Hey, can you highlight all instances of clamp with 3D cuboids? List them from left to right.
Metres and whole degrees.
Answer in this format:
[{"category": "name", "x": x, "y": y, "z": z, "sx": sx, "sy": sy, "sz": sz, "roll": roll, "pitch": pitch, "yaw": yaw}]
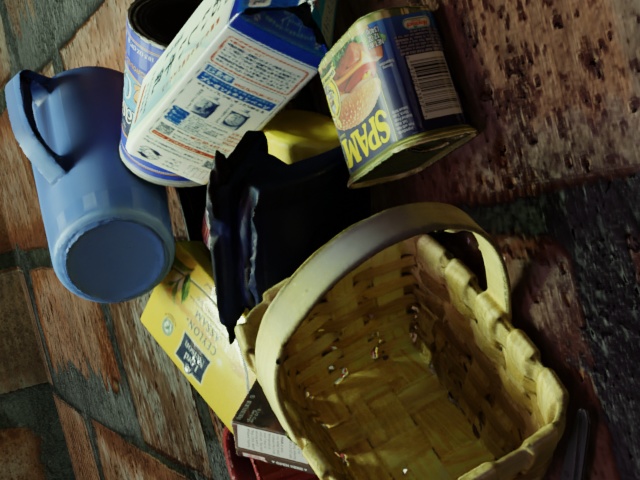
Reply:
[{"category": "clamp", "x": -0.137, "y": -0.072, "z": 1.103, "sx": 0.171, "sy": 0.039, "sz": 0.120, "roll": 69, "pitch": 156, "yaw": 12}]

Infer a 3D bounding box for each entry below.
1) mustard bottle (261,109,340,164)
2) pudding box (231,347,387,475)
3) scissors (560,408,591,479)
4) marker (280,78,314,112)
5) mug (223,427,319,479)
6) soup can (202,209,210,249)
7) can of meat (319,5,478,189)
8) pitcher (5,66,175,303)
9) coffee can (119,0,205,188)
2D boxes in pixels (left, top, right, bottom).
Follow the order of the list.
[{"category": "mustard bottle", "x": -0.006, "y": 0.001, "z": 0.825, "sx": 0.096, "sy": 0.058, "sz": 0.192, "roll": 29, "pitch": 132, "yaw": 50}, {"category": "pudding box", "x": -0.003, "y": 0.121, "z": 0.792, "sx": 0.090, "sy": 0.113, "sz": 0.039, "roll": 9, "pitch": 127, "yaw": 17}, {"category": "scissors", "x": 0.155, "y": 0.194, "z": 0.636, "sx": 0.096, "sy": 0.016, "sz": 0.202, "roll": 55, "pitch": 150, "yaw": 35}, {"category": "marker", "x": -0.032, "y": -0.115, "z": 0.859, "sx": 0.121, "sy": 0.020, "sz": 0.020, "roll": -31, "pitch": 76, "yaw": 67}, {"category": "mug", "x": -0.032, "y": 0.216, "z": 0.994, "sx": 0.117, "sy": 0.081, "sz": 0.093, "roll": 70, "pitch": 157, "yaw": 10}, {"category": "soup can", "x": -0.064, "y": -0.030, "z": 0.926, "sx": 0.068, "sy": 0.068, "sz": 0.102, "roll": 64, "pitch": 156, "yaw": 22}, {"category": "can of meat", "x": 0.044, "y": -0.087, "z": 0.657, "sx": 0.102, "sy": 0.057, "sz": 0.084, "roll": 148, "pitch": 107, "yaw": -67}, {"category": "pitcher", "x": -0.216, "y": -0.059, "z": 1.015, "sx": 0.243, "sy": 0.149, "sz": 0.145, "roll": -113, "pitch": 25, "yaw": -49}, {"category": "coffee can", "x": -0.120, "y": -0.131, "z": 0.930, "sx": 0.103, "sy": 0.102, "sz": 0.140, "roll": 55, "pitch": 146, "yaw": 39}]
